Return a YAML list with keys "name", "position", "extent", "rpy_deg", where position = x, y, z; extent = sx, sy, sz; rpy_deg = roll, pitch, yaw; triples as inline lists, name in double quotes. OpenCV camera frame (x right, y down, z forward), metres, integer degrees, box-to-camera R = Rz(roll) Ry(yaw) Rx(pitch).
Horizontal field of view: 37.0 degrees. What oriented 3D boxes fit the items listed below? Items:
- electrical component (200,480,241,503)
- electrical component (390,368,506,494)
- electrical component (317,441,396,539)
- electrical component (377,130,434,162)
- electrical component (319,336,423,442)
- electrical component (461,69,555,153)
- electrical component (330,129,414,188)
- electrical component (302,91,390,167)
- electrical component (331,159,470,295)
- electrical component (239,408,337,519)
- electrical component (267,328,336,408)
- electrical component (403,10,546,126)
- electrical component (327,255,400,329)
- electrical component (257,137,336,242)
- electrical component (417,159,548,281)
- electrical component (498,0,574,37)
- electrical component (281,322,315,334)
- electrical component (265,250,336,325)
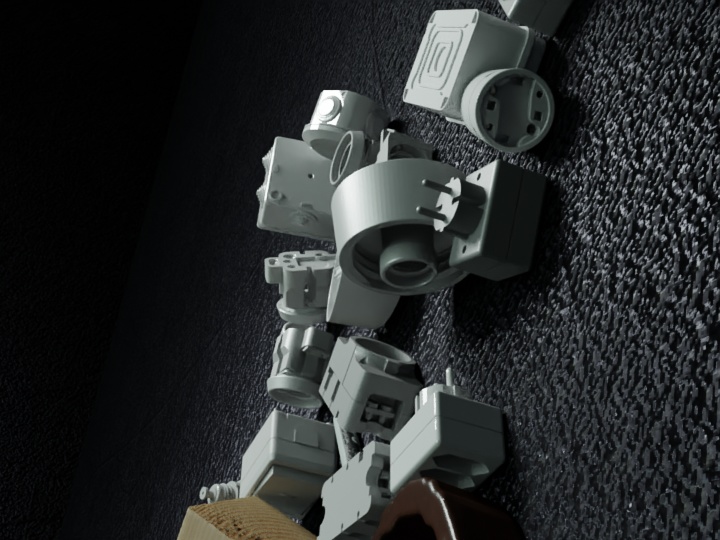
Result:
- name: "electrical component"
  position: [-0.118, 0.223, 1.041]
  extent: [0.040, 0.078, 0.040]
  rpy_deg: [-33, 47, 44]
- name: "electrical component"
  position: [0.054, 0.098, 0.677]
  extent: [0.065, 0.047, 0.076]
  rpy_deg: [124, 156, -43]
- name: "electrical component"
  position: [0.015, 0.158, 0.722]
  extent: [0.089, 0.056, 0.050]
  rpy_deg: [130, 152, -50]
- name: "electrical component"
  position: [0.032, -0.076, 0.923]
  extent: [0.063, 0.042, 0.081]
  rpy_deg: [122, 158, -48]
- name: "electrical component"
  position: [0.008, 0.086, 0.822]
  extent: [0.089, 0.050, 0.055]
  rpy_deg: [-137, 65, -71]
- name: "electrical component"
  position: [0.098, -0.110, 0.731]
  extent: [0.047, 0.055, 0.055]
  rpy_deg: [-128, 57, -74]
- name: "electrical component"
  position: [0.008, -0.094, 0.984]
  extent: [0.058, 0.057, 0.078]
  rpy_deg: [-143, 72, -72]
- name: "electrical component"
  position: [-0.012, -0.137, 1.055]
  extent: [0.080, 0.080, 0.051]
  rpy_deg: [-19, 50, 69]
- name: "electrical component"
  position: [0.034, -0.022, 0.763]
  extent: [0.108, 0.108, 0.060]
  rpy_deg: [129, 147, -50]
- name: "electrical component"
  position: [-0.065, 0.177, 0.939]
  extent: [0.061, 0.062, 0.096]
  rpy_deg: [-90, 25, -44]
- name: "electrical component"
  position: [-0.054, 0.093, 0.995]
  extent: [0.078, 0.058, 0.057]
  rpy_deg: [141, 146, -60]
- name: "electrical component"
  position: [0.084, -0.149, 0.806]
  extent: [0.113, 0.057, 0.078]
  rpy_deg: [-138, 67, -71]
- name: "electrical component"
  position: [0.000, 0.000, 0.906]
  extent: [0.099, 0.064, 0.099]
  rpy_deg: [-163, 90, -72]
- name: "electrical component"
  position: [-0.054, -0.083, 1.099]
  extent: [0.048, 0.100, 0.099]
  rpy_deg: [111, 168, -59]
- name: "electrical component"
  position: [0.073, -0.037, 0.698]
  extent: [0.047, 0.077, 0.065]
  rpy_deg: [155, 130, -67]
- name: "electrical component"
  position: [0.117, -0.218, 0.742]
  extent: [0.047, 0.076, 0.083]
  rpy_deg: [-99, 32, -55]
- name: "electrical component"
  position: [-0.063, 0.080, 1.067]
  extent: [0.040, 0.040, 0.046]
  rpy_deg: [-101, 27, -57]
- name: "electrical component"
  position: [-0.052, 0.017, 1.043]
  extent: [0.058, 0.078, 0.057]
  rpy_deg: [-119, 28, -67]
